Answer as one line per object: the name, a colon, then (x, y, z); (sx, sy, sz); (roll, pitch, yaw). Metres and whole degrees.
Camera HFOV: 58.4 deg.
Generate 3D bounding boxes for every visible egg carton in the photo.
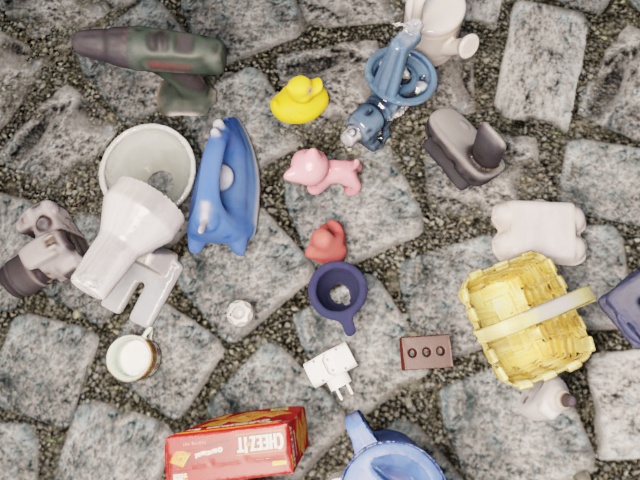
egg carton: (0.352, -0.012, 0.926); (0.150, 0.069, 0.107); (2, 79, 5)

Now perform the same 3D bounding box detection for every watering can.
watering can: (0.196, -0.373, 0.946); (0.172, 0.194, 0.101); (32, 83, 10)

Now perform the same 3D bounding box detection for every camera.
camera: (-0.474, 0.023, 0.962); (0.137, 0.101, 0.143); (-32, 78, -3)

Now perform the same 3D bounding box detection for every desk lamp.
desk lamp: (-0.289, 0.024, 0.891); (0.118, 0.213, 0.203); (24, 81, 9)

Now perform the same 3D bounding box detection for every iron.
iron: (-0.167, -0.109, 0.946); (0.118, 0.141, 0.258); (2, 79, 5)

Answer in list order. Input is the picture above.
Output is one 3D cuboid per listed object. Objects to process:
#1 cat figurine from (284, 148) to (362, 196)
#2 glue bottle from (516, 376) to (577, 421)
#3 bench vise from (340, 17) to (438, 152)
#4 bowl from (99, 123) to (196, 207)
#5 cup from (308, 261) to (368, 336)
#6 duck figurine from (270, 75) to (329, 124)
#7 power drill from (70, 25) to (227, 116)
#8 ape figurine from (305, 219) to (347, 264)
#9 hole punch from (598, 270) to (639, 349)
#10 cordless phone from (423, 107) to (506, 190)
cat figurine: (0.006, -0.119, 0.947); (0.127, 0.118, 0.067); (-2, 78, 4)
glue bottle: (0.333, 0.228, 0.826); (0.037, 0.173, 0.078); (34, 83, 10)
bench vise: (0.118, -0.239, 0.911); (0.121, 0.220, 0.207); (21, 81, 8)
bowl: (-0.287, -0.111, 0.989); (0.167, 0.075, 0.167); (-1, 79, 4)
cup: (0.035, 0.097, 0.914); (0.091, 0.095, 0.118); (-18, 78, 0)
duck figurine: (-0.038, -0.251, 0.994); (0.104, 0.086, 0.077); (-17, 78, 1)
power drill: (-0.260, -0.282, 0.953); (0.229, 0.208, 0.075); (-1, 78, 4)
ape figurine: (0.009, 0.003, 0.936); (0.078, 0.092, 0.076); (-30, 78, -2)
hole punch: (0.506, 0.105, 0.880); (0.101, 0.091, 0.108); (-37, 78, -3)
cordless phone: (0.237, -0.166, 0.906); (0.094, 0.185, 0.147); (-41, 78, -4)
